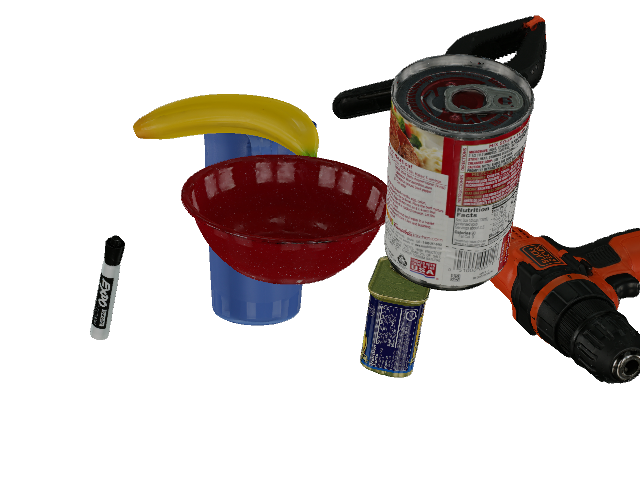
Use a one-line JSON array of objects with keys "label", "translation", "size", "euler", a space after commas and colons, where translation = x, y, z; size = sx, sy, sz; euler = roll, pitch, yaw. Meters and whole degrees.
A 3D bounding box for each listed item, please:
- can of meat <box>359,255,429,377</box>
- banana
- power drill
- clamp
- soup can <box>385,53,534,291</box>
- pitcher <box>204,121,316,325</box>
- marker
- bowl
[{"label": "can of meat", "translation": [0.073, 0.073, 1.034], "size": [0.057, 0.084, 0.102], "euler": [10, 22, 8]}, {"label": "banana", "translation": [-0.080, -0.109, 0.998], "size": [0.198, 0.037, 0.069], "euler": [12, 47, 23]}, {"label": "power drill", "translation": [0.227, 0.029, 0.749], "size": [0.187, 0.057, 0.184], "euler": [-9, 28, -15]}, {"label": "clamp", "translation": [0.138, -0.136, 0.950], "size": [0.209, 0.036, 0.165], "euler": [-32, 45, -20]}, {"label": "soup can", "translation": [0.068, -0.033, 0.539], "size": [0.068, 0.102, 0.068], "euler": [0, 42, 0]}, {"label": "pitcher", "translation": [-0.074, -0.025, 1.261], "size": [0.145, 0.243, 0.148], "euler": [13, 18, 37]}, {"label": "marker", "translation": [-0.209, 0.046, 1.048], "size": [0.020, 0.121, 0.020], "euler": [12, 32, -8]}, {"label": "bowl", "translation": [-0.025, -0.011, 0.810], "size": [0.162, 0.055, 0.162], "euler": [3, 26, -1]}]
